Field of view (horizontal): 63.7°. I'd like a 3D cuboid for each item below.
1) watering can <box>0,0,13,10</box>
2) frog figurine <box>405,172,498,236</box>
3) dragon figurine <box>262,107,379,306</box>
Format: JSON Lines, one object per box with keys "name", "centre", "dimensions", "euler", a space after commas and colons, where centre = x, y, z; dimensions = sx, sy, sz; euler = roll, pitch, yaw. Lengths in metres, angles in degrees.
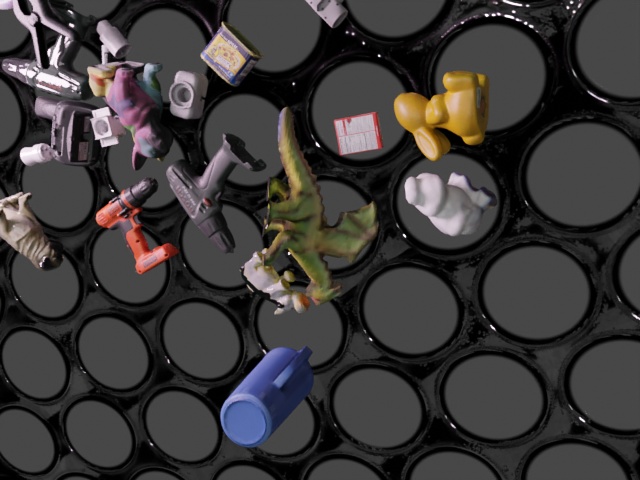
{"name": "watering can", "centre": [-0.641, -0.665, 1.085], "dimensions": [0.225, 0.105, 0.343], "euler": [12, -76, 10]}
{"name": "frog figurine", "centre": [0.226, -0.065, 0.965], "dimensions": [0.160, 0.140, 0.120], "euler": [-10, -33, -30]}
{"name": "dragon figurine", "centre": [0.003, -0.054, 1.075], "dimensions": [0.243, 0.123, 0.406], "euler": [8, -79, -6]}
